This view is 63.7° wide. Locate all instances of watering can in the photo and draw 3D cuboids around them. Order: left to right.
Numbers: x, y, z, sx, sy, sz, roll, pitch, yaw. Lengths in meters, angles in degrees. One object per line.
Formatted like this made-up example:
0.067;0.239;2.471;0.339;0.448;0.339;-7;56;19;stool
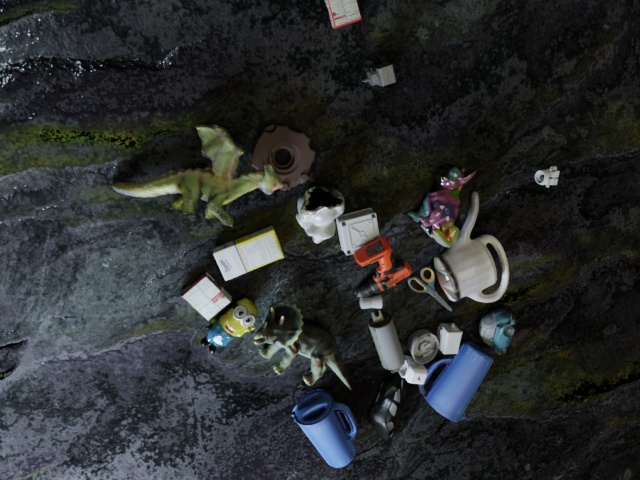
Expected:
0.448;0.044;1.570;0.225;0.104;0.345;-24;99;-6;watering can

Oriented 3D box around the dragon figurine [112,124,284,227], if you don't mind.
-0.296;-0.173;1.296;0.410;0.123;0.242;17;94;-6;dragon figurine

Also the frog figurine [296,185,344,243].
0.004;-0.072;1.424;0.138;0.125;0.156;-30;150;-12;frog figurine
